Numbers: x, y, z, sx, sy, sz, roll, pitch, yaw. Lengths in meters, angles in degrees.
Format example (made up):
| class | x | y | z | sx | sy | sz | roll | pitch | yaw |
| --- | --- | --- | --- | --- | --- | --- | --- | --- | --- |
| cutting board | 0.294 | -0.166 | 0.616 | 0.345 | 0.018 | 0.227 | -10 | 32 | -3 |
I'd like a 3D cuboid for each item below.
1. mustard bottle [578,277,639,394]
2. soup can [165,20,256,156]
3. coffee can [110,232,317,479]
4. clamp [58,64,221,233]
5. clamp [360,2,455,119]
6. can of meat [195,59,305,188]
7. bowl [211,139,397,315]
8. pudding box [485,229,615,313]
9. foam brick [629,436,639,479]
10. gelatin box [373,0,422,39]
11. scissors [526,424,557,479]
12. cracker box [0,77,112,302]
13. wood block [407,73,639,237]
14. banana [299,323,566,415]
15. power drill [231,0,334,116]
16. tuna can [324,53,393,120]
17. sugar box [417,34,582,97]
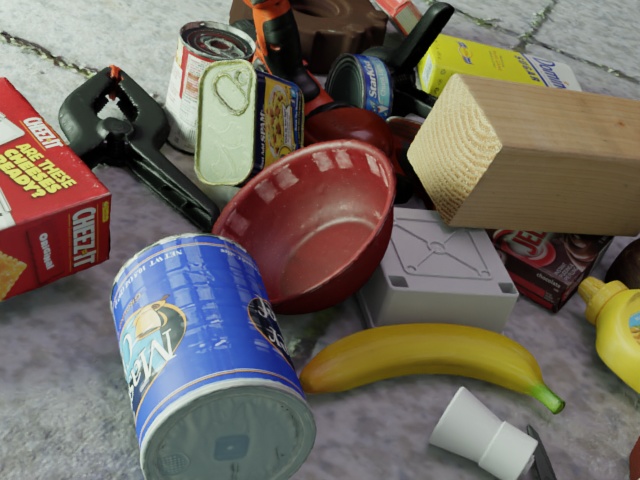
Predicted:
| class | x | y | z | sx | sy | sz | roll | pitch | yaw |
| --- | --- | --- | --- | --- | --- | --- | --- | --- | --- |
| mustard bottle | 0.271 | 0.092 | 0.819 | 0.096 | 0.058 | 0.192 | -12 | 44 | -35 |
| soup can | -0.099 | -0.132 | 0.943 | 0.068 | 0.102 | 0.068 | 11 | 35 | -8 |
| coffee can | -0.070 | 0.078 | 0.660 | 0.102 | 0.103 | 0.140 | 1 | 37 | -21 |
| clamp | -0.163 | -0.077 | 0.898 | 0.164 | 0.036 | 0.210 | 10 | 38 | -11 |
| clamp | 0.078 | -0.163 | 1.030 | 0.039 | 0.120 | 0.172 | -7 | 8 | -43 |
| can of meat | -0.056 | -0.091 | 0.889 | 0.058 | 0.102 | 0.083 | 0 | -4 | 31 |
| bowl | -0.005 | 0.001 | 0.795 | 0.162 | 0.055 | 0.162 | -22 | 39 | 19 |
| pudding box | 0.192 | 0.007 | 0.924 | 0.090 | 0.039 | 0.113 | 31 | 37 | 21 |
| foam brick | 0.243 | 0.162 | 0.716 | 0.051 | 0.053 | 0.078 | 17 | 36 | 1 |
| gelatin box | 0.096 | -0.257 | 1.221 | 0.089 | 0.030 | 0.073 | 42 | 10 | -46 |
| scissors | 0.176 | 0.199 | 0.669 | 0.096 | 0.016 | 0.201 | 17 | 34 | -1 |
| cracker box | -0.273 | -0.019 | 0.718 | 0.213 | 0.072 | 0.164 | -22 | 50 | -32 |
| wood block | 0.191 | -0.067 | 0.885 | 0.205 | 0.091 | 0.090 | 2 | 45 | -30 |
| banana | 0.078 | 0.087 | 0.763 | 0.197 | 0.037 | 0.069 | 5 | 27 | -14 |
| power drill | -0.053 | -0.204 | 0.997 | 0.057 | 0.187 | 0.185 | -33 | 52 | -10 |
| tuna can | 0.036 | -0.133 | 1.015 | 0.033 | 0.086 | 0.086 | 1 | 37 | -25 |
| sugar box | 0.199 | -0.178 | 1.181 | 0.176 | 0.048 | 0.093 | 9 | 35 | -9 |
